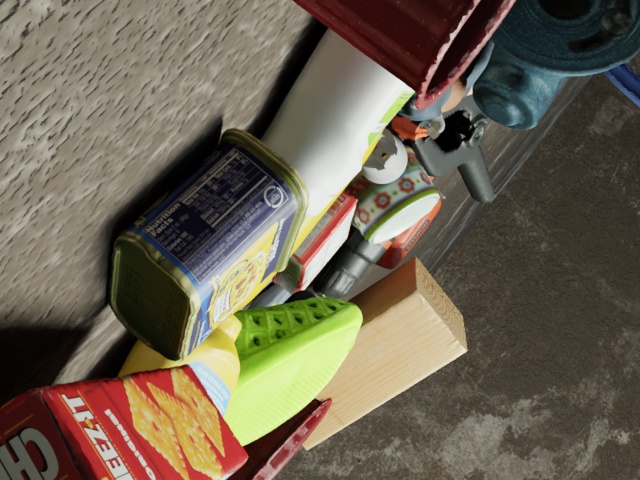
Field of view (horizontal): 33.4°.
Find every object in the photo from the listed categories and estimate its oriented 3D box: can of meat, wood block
[{"bbox_3d":[-0.058,0.006,0.539,0.083,0.057,0.102,-46,169,-29],"label":"can of meat"},{"bbox_3d":[0.044,0.121,1.136,0.206,0.091,0.090,-34,-165,16],"label":"wood block"}]

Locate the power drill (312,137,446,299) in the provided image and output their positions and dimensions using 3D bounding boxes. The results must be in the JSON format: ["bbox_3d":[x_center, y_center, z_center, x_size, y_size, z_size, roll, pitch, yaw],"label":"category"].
[{"bbox_3d":[0.065,-0.014,1.081,0.184,0.057,0.187,-53,171,1],"label":"power drill"}]

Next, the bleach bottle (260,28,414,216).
[{"bbox_3d":[0.032,-0.100,0.568,0.251,0.068,0.102,-53,171,15],"label":"bleach bottle"}]

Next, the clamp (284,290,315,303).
[{"bbox_3d":[-0.071,0.115,0.893,0.171,0.039,0.120,-37,158,-15],"label":"clamp"}]

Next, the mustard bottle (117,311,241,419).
[{"bbox_3d":[-0.097,0.110,0.657,0.191,0.058,0.096,-66,150,-22],"label":"mustard bottle"}]

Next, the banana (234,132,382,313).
[{"bbox_3d":[-0.010,-0.027,0.713,0.198,0.037,0.069,-51,170,-6],"label":"banana"}]

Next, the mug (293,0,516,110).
[{"bbox_3d":[0.037,-0.118,0.450,0.093,0.081,0.117,-53,172,4],"label":"mug"}]

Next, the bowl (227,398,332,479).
[{"bbox_3d":[-0.061,0.188,0.961,0.162,0.055,0.162,-48,170,-12],"label":"bowl"}]

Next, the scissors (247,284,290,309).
[{"bbox_3d":[-0.023,0.027,0.930,0.202,0.016,0.096,-57,168,10],"label":"scissors"}]

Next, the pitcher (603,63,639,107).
[{"bbox_3d":[0.281,-0.202,0.840,0.149,0.243,0.145,-45,168,-39],"label":"pitcher"}]

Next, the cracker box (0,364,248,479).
[{"bbox_3d":[-0.133,0.127,0.474,0.164,0.072,0.213,-35,171,4],"label":"cracker box"}]

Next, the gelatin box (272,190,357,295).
[{"bbox_3d":[-0.006,0.001,0.874,0.073,0.030,0.089,-51,171,-19],"label":"gelatin box"}]

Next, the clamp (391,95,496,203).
[{"bbox_3d":[0.131,-0.095,0.976,0.209,0.036,0.165,-18,129,-48],"label":"clamp"}]
